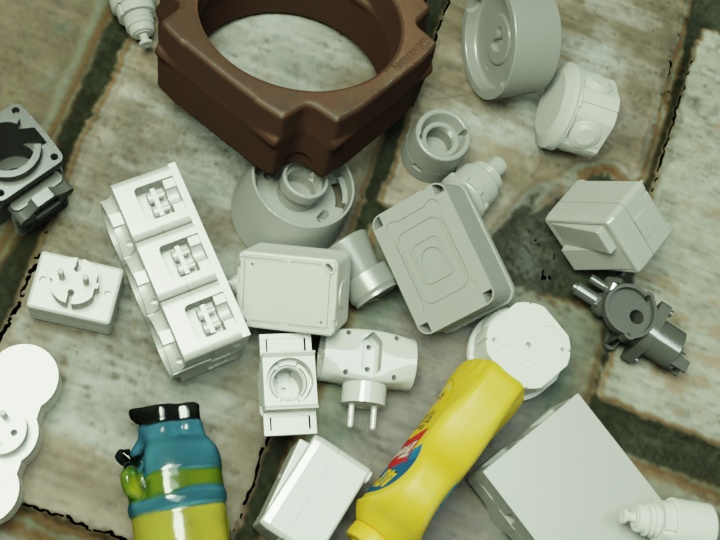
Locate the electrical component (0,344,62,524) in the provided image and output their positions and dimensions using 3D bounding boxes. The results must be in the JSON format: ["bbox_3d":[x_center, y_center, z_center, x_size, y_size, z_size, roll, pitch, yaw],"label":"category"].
[{"bbox_3d":[-0.267,0.121,0.804,0.052,0.073,0.138,17,71,-6],"label":"electrical component"}]

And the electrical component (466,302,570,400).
[{"bbox_3d":[0.135,0.069,0.914,0.080,0.051,0.080,3,73,-11],"label":"electrical component"}]

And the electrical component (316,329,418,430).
[{"bbox_3d":[0.004,0.091,0.884,0.077,0.043,0.079,8,72,-9],"label":"electrical component"}]

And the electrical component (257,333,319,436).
[{"bbox_3d":[-0.059,0.093,0.860,0.042,0.063,0.081,-1,74,-11],"label":"electrical component"}]

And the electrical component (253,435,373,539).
[{"bbox_3d":[-0.045,0.182,0.837,0.061,0.061,0.096,34,70,0],"label":"electrical component"}]

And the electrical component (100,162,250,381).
[{"bbox_3d":[-0.149,0.005,0.854,0.062,0.089,0.150,-22,79,-17],"label":"electrical component"}]

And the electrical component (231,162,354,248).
[{"bbox_3d":[-0.056,-0.062,0.921,0.099,0.064,0.099,9,60,-17],"label":"electrical component"}]

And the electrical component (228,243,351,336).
[{"bbox_3d":[-0.058,0.013,0.873,0.096,0.061,0.061,6,101,12],"label":"electrical component"}]

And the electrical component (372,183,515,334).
[{"bbox_3d":[0.072,-0.010,0.905,0.078,0.057,0.113,-29,78,25],"label":"electrical component"}]

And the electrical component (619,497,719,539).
[{"bbox_3d":[0.241,0.197,0.837,0.078,0.040,0.040,11,72,-8],"label":"electrical component"}]

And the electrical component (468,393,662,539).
[{"bbox_3d":[0.188,0.211,0.877,0.105,0.060,0.186,-35,83,-19],"label":"electrical component"}]

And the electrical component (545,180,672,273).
[{"bbox_3d":[0.210,-0.037,0.943,0.061,0.096,0.061,-47,116,-20],"label":"electrical component"}]

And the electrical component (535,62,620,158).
[{"bbox_3d":[0.196,-0.144,0.977,0.051,0.080,0.080,16,71,-12],"label":"electrical component"}]

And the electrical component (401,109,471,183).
[{"bbox_3d":[0.068,-0.111,0.957,0.055,0.047,0.055,3,73,-11],"label":"electrical component"}]

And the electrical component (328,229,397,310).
[{"bbox_3d":[0.000,0.000,0.911,0.045,0.045,0.055,-30,82,-18],"label":"electrical component"}]

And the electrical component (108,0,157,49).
[{"bbox_3d":[-0.198,-0.231,0.942,0.040,0.040,0.078,-15,77,-15],"label":"electrical component"}]

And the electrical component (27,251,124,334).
[{"bbox_3d":[-0.223,0.013,0.844,0.066,0.076,0.047,13,71,-8],"label":"electrical component"}]

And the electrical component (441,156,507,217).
[{"bbox_3d":[0.106,-0.077,0.957,0.048,0.048,0.062,45,63,4],"label":"electrical component"}]

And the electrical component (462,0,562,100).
[{"bbox_3d":[0.142,-0.209,0.972,0.060,0.108,0.108,-5,75,-19],"label":"electrical component"}]
